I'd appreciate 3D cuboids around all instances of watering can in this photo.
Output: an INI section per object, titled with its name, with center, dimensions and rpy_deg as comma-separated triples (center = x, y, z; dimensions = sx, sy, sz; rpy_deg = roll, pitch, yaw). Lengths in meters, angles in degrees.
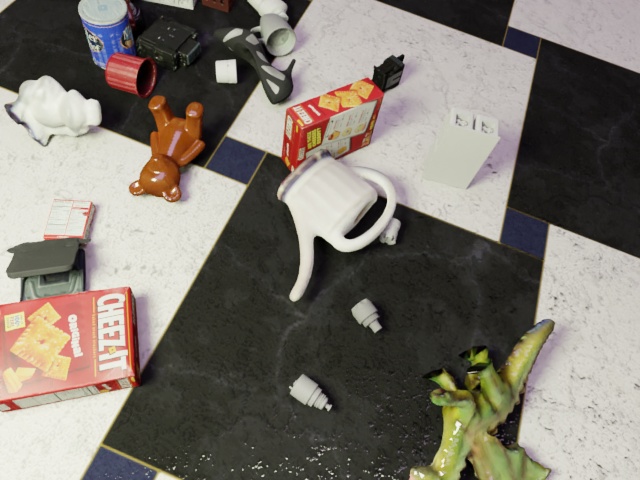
[watering can]
center = 0.003, -0.052, 1.043
dimensions = 0.226, 0.102, 0.353
rpy_deg = 40, 62, 15

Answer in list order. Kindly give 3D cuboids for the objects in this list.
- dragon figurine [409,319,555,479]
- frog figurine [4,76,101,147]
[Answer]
[dragon figurine]
center = 0.311, 0.319, 0.897
dimensions = 0.413, 0.121, 0.244
rpy_deg = -21, 82, -18
[frog figurine]
center = -0.534, -0.275, 1.065
dimensions = 0.159, 0.134, 0.125
rpy_deg = -18, 34, 2
